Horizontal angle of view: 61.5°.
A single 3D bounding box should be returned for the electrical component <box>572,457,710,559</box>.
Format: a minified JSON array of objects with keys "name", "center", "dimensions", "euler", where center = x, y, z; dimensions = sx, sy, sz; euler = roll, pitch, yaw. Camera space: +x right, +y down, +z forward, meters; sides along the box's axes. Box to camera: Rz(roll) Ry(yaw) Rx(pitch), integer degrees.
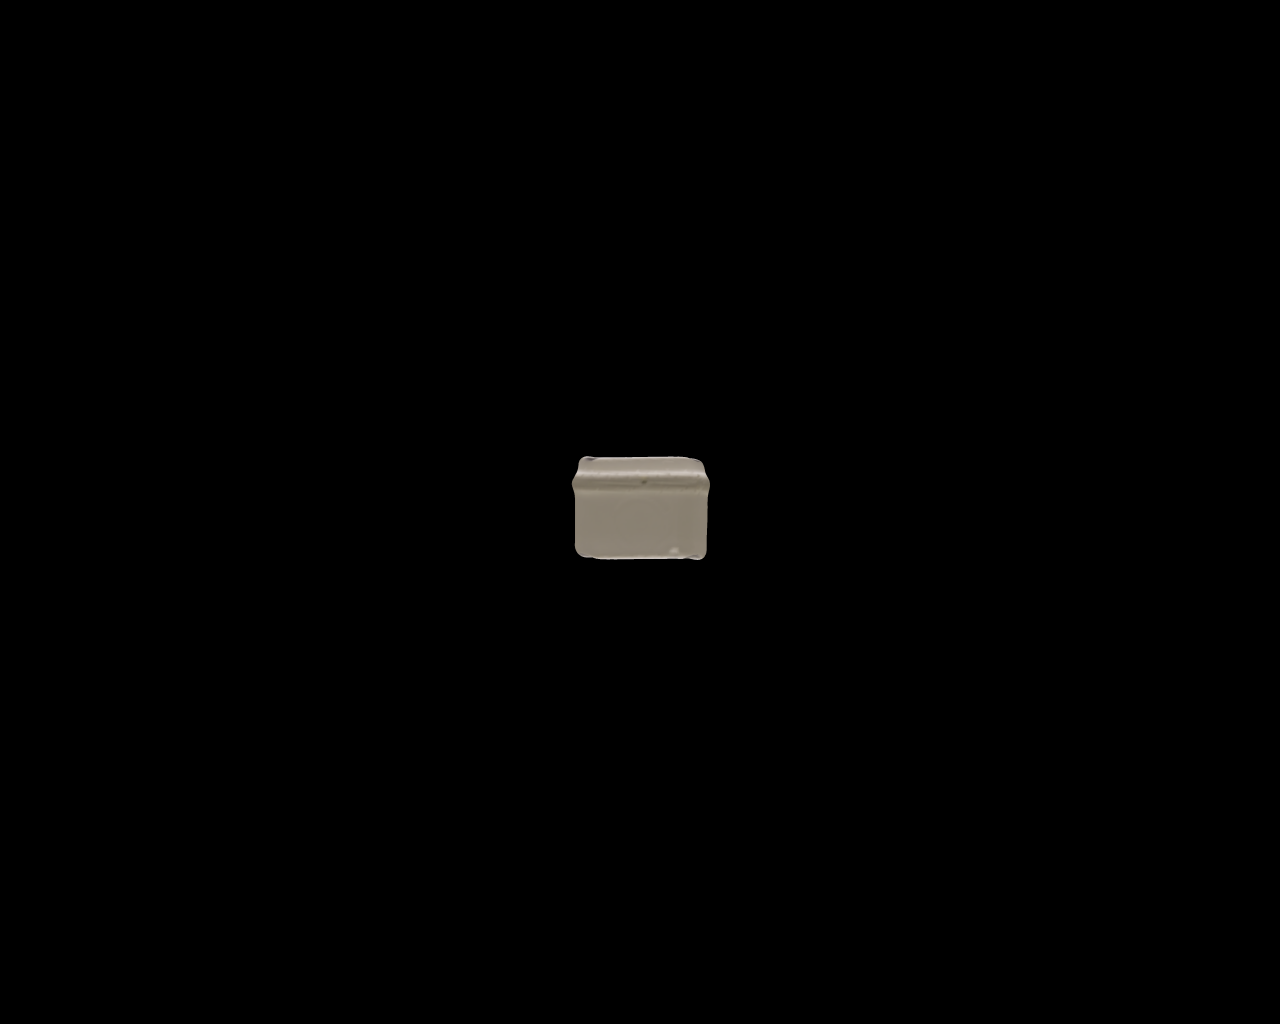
[{"name":"electrical component","center":[0.001,-0.003,0.650],"dimensions":[0.078,0.057,0.113],"euler":[0,0,0]}]
